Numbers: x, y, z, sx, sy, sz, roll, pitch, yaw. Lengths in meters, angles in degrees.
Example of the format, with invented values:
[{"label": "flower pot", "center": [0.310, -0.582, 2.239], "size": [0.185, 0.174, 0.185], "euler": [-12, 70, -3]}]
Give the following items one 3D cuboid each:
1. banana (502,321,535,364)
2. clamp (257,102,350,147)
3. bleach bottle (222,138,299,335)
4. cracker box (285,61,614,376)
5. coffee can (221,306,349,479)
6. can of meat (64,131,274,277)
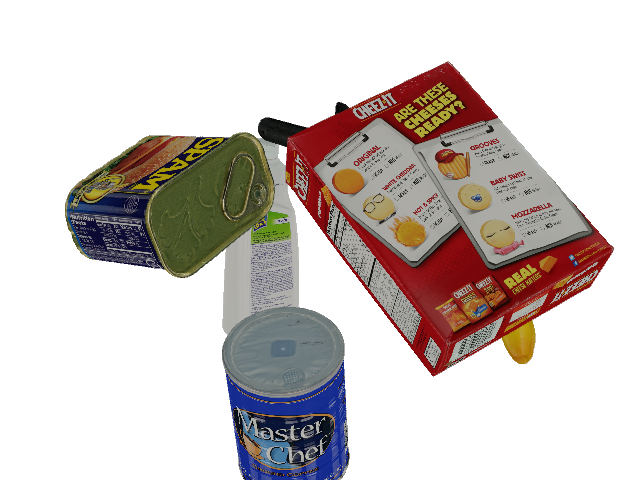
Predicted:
[{"label": "banana", "center": [0.170, 0.064, 1.119], "size": [0.069, 0.037, 0.198], "euler": [-38, 40, -13]}, {"label": "clamp", "center": [0.015, -0.098, 1.124], "size": [0.120, 0.039, 0.172], "euler": [-16, 36, -24]}, {"label": "bleach bottle", "center": [-0.067, -0.002, 1.311], "size": [0.102, 0.251, 0.068], "euler": [-10, 25, -35]}, {"label": "cracker box", "center": [0.096, -0.021, 0.846], "size": [0.164, 0.214, 0.072], "euler": [-27, -26, -21]}, {"label": "coffee can", "center": [-0.028, 0.143, 0.930], "size": [0.103, 0.140, 0.103], "euler": [-2, 39, 2]}, {"label": "can of meat", "center": [-0.093, -0.025, 0.650], "size": [0.084, 0.057, 0.101], "euler": [6, 34, 40]}]
